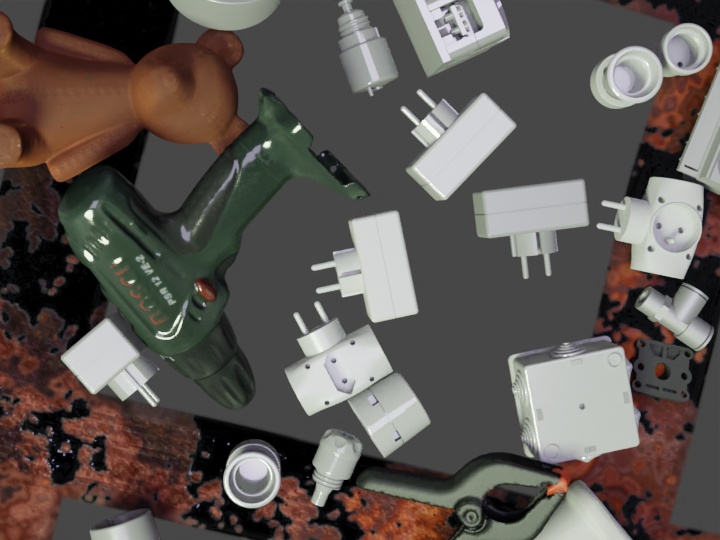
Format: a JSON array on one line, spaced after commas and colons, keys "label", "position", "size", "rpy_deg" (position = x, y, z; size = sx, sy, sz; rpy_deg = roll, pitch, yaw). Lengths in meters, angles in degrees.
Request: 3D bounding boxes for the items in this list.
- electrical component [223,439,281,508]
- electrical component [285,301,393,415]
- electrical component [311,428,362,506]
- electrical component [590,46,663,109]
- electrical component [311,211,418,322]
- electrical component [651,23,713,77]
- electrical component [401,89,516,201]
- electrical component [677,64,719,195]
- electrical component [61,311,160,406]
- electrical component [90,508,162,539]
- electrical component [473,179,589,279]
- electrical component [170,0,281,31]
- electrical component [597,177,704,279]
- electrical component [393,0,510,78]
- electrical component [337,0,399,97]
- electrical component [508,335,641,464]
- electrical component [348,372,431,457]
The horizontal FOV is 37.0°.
[{"label": "electrical component", "position": [-0.086, 0.161, 0.861], "size": [0.045, 0.055, 0.045], "rpy_deg": [0, 93, -4]}, {"label": "electrical component", "position": [-0.025, 0.065, 0.866], "size": [0.077, 0.043, 0.079], "rpy_deg": [-28, 93, -2]}, {"label": "electrical component", "position": [-0.023, 0.162, 0.876], "size": [0.035, 0.035, 0.061], "rpy_deg": [22, 94, -5]}, {"label": "electrical component", "position": [0.213, -0.154, 0.866], "size": [0.045, 0.055, 0.045], "rpy_deg": [0, 93, -4]}, {"label": "electrical component", "position": [0.000, 0.000, 0.863], "size": [0.076, 0.047, 0.083], "rpy_deg": [-12, 94, -3]}, {"label": "electrical component", "position": [0.258, -0.176, 0.872], "size": [0.040, 0.046, 0.040], "rpy_deg": [0, 93, -4]}, {"label": "electrical component", "position": [0.067, -0.111, 0.861], "size": [0.076, 0.047, 0.083], "rpy_deg": [44, 89, -5]}, {"label": "electrical component", "position": [0.311, -0.122, 0.870], "size": [0.079, 0.063, 0.121], "rpy_deg": [22, 91, -5]}, {"label": "electrical component", "position": [-0.182, 0.076, 0.835], "size": [0.047, 0.083, 0.075], "rpy_deg": [-41, 95, -1]}, {"label": "electrical component", "position": [-0.185, 0.221, 0.858], "size": [0.055, 0.055, 0.047], "rpy_deg": [-16, 90, -3]}, {"label": "electrical component", "position": [0.140, -0.031, 0.871], "size": [0.083, 0.047, 0.075], "rpy_deg": [-7, 93, -4]}, {"label": "electrical component", "position": [-0.104, -0.237, 0.831], "size": [0.108, 0.060, 0.108], "rpy_deg": [3, 72, -11]}, {"label": "electrical component", "position": [0.234, -0.038, 0.878], "size": [0.079, 0.044, 0.077], "rpy_deg": [11, 92, -5]}, {"label": "electrical component", "position": [0.055, -0.235, 0.833], "size": [0.062, 0.089, 0.150], "rpy_deg": [-25, 94, -3]}, {"label": "electrical component", "position": [0.002, -0.177, 0.857], "size": [0.040, 0.040, 0.078], "rpy_deg": [-21, 94, -3]}, {"label": "electrical component", "position": [0.176, 0.107, 0.879], "size": [0.100, 0.048, 0.099], "rpy_deg": [-11, 95, -4]}, {"label": "electrical component", "position": [0.024, 0.115, 0.867], "size": [0.047, 0.055, 0.055], "rpy_deg": [-33, 95, -6]}]
